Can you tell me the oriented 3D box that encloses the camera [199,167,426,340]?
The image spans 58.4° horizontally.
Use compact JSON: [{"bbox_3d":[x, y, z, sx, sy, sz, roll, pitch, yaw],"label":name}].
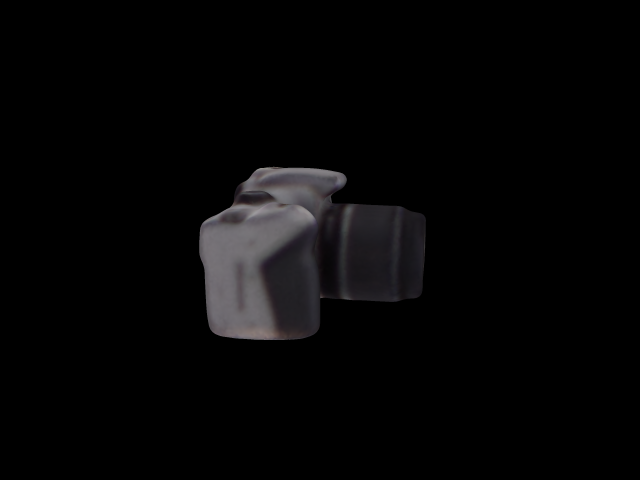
[{"bbox_3d":[0.004,0.001,0.400,0.136,0.101,0.143,2,11,12],"label":"camera"}]
